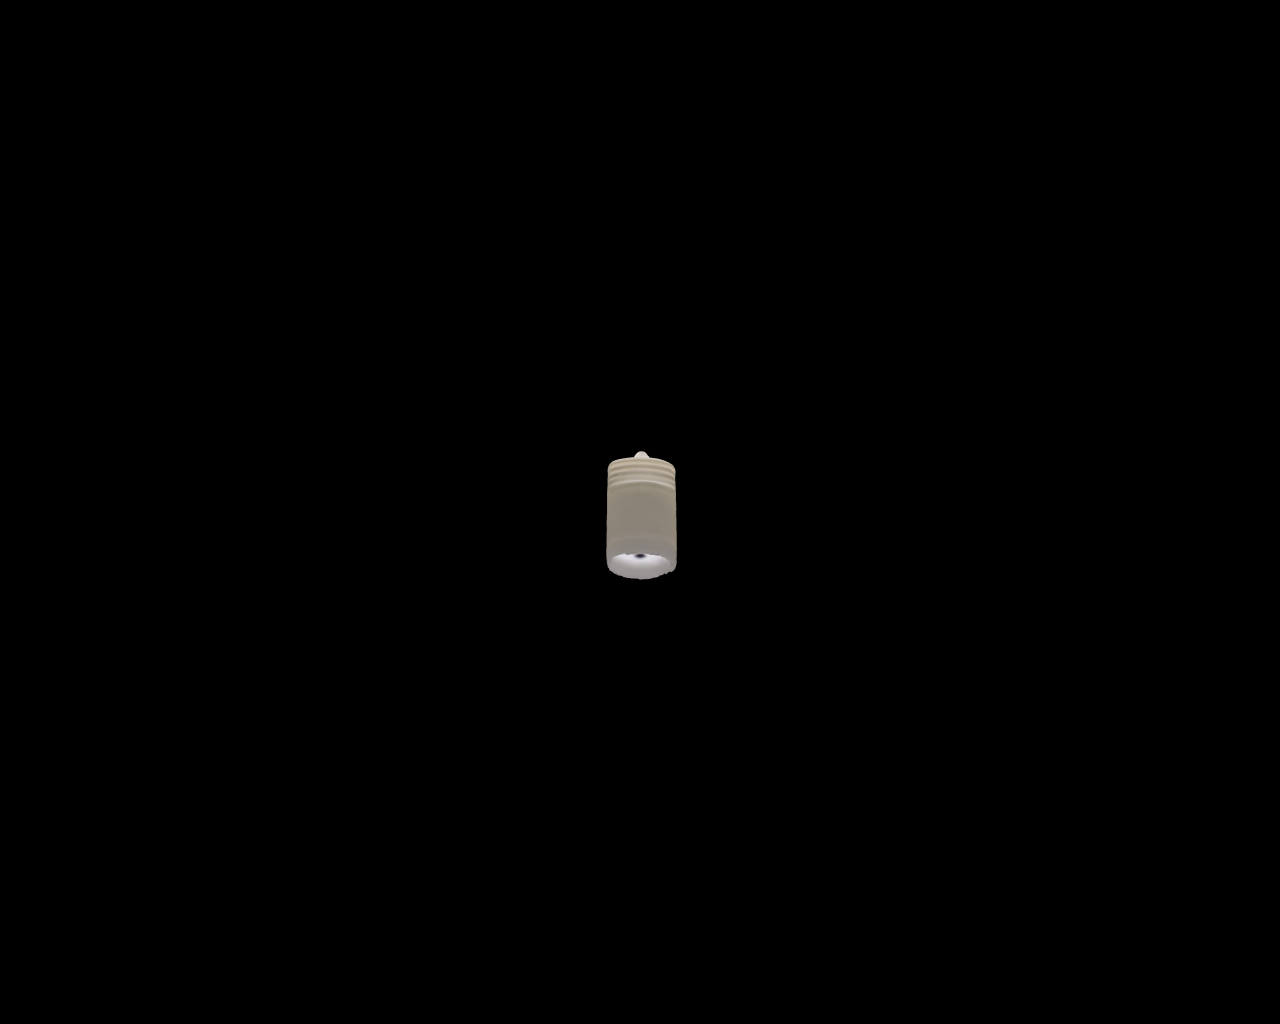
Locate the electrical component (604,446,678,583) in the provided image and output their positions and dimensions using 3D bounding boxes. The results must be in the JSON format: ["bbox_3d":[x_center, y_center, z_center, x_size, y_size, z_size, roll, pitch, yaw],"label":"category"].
[{"bbox_3d":[0.001,-0.003,0.650,0.043,0.081,0.043,0,-26,0],"label":"electrical component"}]
